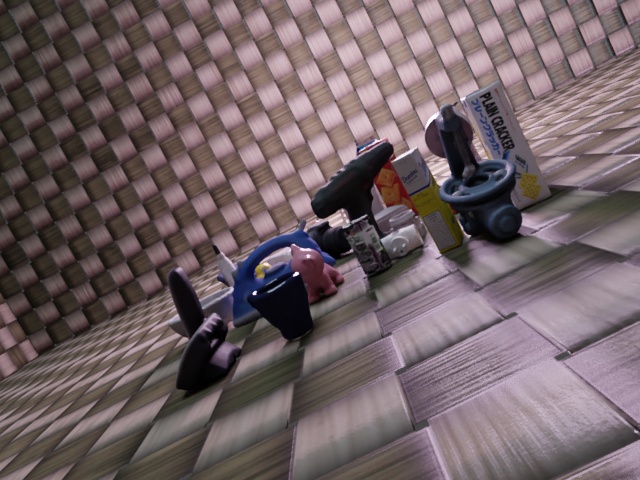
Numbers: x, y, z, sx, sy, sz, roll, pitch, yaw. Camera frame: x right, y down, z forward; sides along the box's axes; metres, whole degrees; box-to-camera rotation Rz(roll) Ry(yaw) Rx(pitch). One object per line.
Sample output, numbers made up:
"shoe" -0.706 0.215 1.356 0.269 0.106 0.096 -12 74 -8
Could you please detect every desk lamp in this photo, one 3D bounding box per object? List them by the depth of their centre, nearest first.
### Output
"desk lamp" 0.363 -0.248 1.497 0.117 0.213 0.204 -24 7 25

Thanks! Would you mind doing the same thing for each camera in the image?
"camera" 0.013 0.005 1.443 0.143 0.101 0.136 -32 8 -35

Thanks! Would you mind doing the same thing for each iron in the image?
"iron" -0.102 0.068 1.234 0.258 0.141 0.118 -28 7 -5

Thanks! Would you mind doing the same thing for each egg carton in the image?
"egg carton" -0.076 0.056 1.549 0.107 0.069 0.150 -31 8 -31

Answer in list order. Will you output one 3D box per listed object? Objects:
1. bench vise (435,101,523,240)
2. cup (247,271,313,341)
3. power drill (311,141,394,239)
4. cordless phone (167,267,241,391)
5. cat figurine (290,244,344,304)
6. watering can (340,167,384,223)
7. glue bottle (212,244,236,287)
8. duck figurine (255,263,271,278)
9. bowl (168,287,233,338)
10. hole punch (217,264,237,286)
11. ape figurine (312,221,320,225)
"bench vise" 0.223 -0.106 0.916 0.122 0.220 0.207 -29 7 -15
"cup" -0.062 0.114 0.920 0.117 0.095 0.092 -22 9 40
"power drill" 0.104 -0.081 1.265 0.230 0.208 0.075 -29 7 -14
"cordless phone" -0.218 0.141 0.944 0.094 0.185 0.147 -27 7 4
"cat figurine" -0.014 0.053 1.098 0.067 0.118 0.128 -26 7 16
"watering can" 0.101 -0.101 1.502 0.101 0.194 0.172 -29 7 -15
"glue bottle" -0.235 0.088 1.490 0.037 0.173 0.078 -30 7 -19
"duck figurine" -0.117 0.093 1.349 0.077 0.086 0.105 -24 7 28
"bowl" -0.255 0.178 1.301 0.167 0.075 0.167 -27 6 4
"hole punch" -0.221 0.109 1.632 0.100 0.091 0.109 -22 9 40
"ape figurine" 0.005 -0.012 1.655 0.076 0.092 0.078 -26 7 13
